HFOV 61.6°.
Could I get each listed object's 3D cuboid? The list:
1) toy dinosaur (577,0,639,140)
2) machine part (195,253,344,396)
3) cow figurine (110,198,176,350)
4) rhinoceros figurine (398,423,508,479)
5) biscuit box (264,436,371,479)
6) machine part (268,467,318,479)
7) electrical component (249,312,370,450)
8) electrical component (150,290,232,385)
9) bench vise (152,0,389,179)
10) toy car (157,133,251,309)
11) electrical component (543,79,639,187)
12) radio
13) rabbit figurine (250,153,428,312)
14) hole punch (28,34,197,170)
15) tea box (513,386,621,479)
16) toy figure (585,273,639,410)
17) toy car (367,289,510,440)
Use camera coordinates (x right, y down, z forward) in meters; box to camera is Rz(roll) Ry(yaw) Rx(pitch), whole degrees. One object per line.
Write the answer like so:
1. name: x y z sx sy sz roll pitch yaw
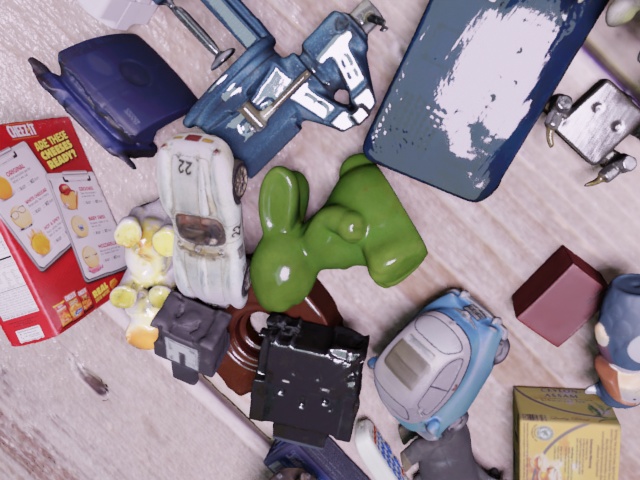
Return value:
1. toy dinosaur: 0.373 -0.105 0.410 0.471 0.105 0.198 34 114 -7
2. machine part: -0.064 0.102 0.624 0.180 0.056 0.179 4 108 12
3. cow figurine: -0.194 0.038 0.616 0.068 0.098 0.167 9 115 -9
4. rhinoceros figurine: 0.161 0.284 0.622 0.112 0.073 0.190 -23 99 8
5. biscuit box: 0.024 0.312 0.664 0.059 0.063 0.202 -41 94 22
6. machine part: -0.051 0.331 0.621 0.079 0.079 0.243 30 134 3
7. electrical component: -0.012 0.154 0.571 0.115 0.058 0.134 10 110 10
8. electrical component: -0.137 0.113 0.582 0.075 0.048 0.119 20 144 7
9. bench vise: -0.065 -0.178 0.500 0.223 0.129 0.240 -39 103 25
10. toy car: -0.109 -0.008 0.522 0.074 0.056 0.201 9 127 11
11. electrical component: 0.251 -0.098 0.487 0.078 0.045 0.102 -40 95 23
12. radio: 0.143 -0.156 0.483 0.131 0.073 0.229 27 113 3
13. rabbit figurine: -0.001 -0.002 0.526 0.170 0.121 0.159 -30 88 5
14. hole punch: -0.200 -0.149 0.550 0.092 0.116 0.142 -39 95 13
15. tea box: 0.262 0.250 0.582 0.098 0.068 0.169 0 106 14
16. toy figure: 0.287 0.105 0.503 0.064 0.058 0.154 1 120 22
17. toy car: 0.111 0.130 0.548 0.109 0.103 0.161 46 114 33
